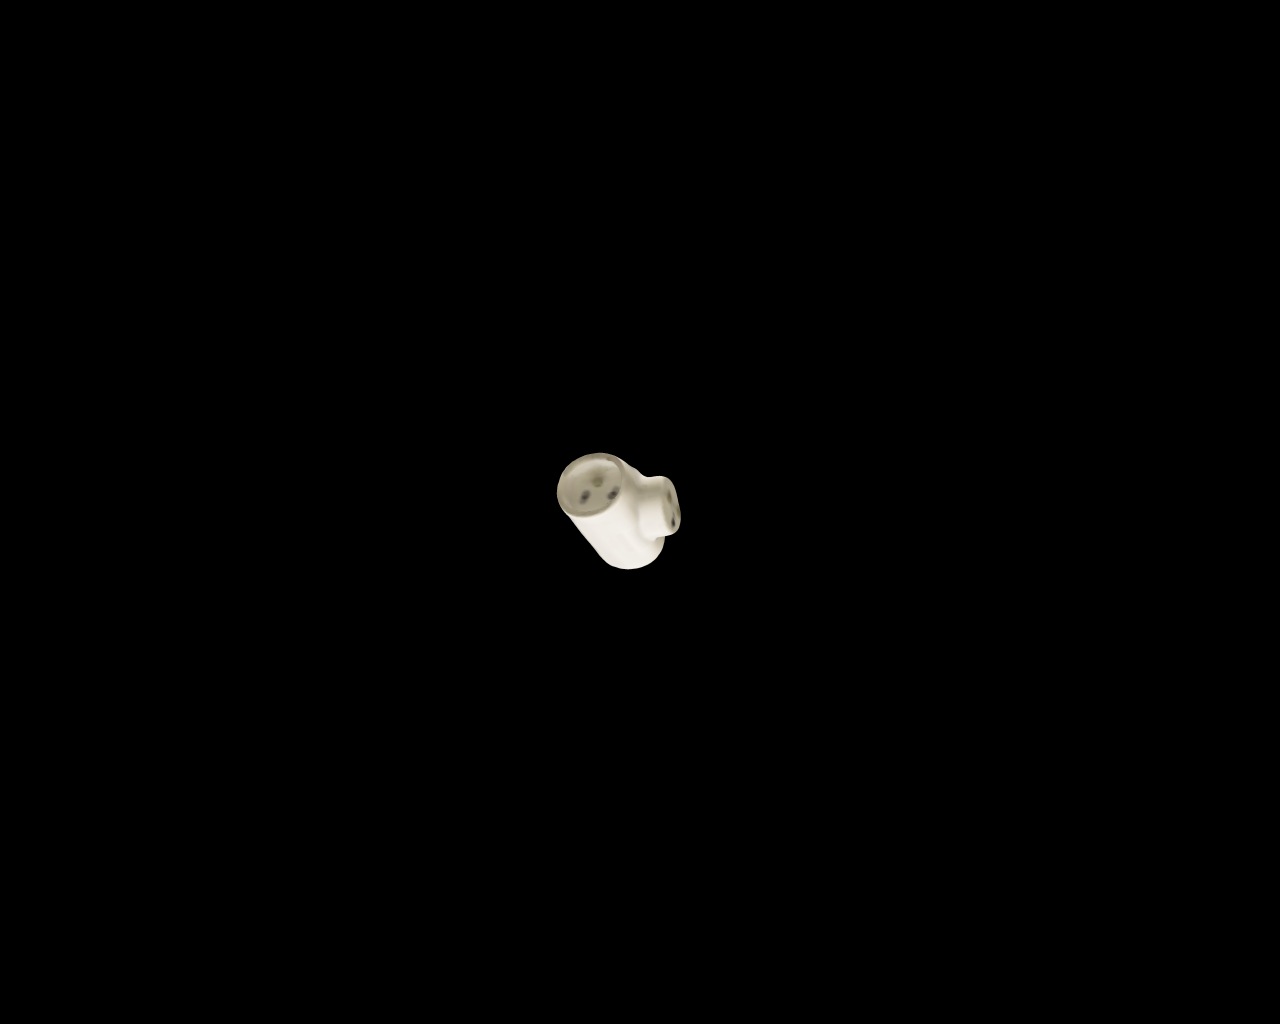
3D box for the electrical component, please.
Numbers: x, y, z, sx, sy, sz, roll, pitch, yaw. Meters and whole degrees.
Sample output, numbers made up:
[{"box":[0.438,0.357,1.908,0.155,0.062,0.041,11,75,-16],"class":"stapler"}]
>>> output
[{"box":[0.001,-0.003,0.650,0.079,0.043,0.077,-9,-30,17],"class":"electrical component"}]
